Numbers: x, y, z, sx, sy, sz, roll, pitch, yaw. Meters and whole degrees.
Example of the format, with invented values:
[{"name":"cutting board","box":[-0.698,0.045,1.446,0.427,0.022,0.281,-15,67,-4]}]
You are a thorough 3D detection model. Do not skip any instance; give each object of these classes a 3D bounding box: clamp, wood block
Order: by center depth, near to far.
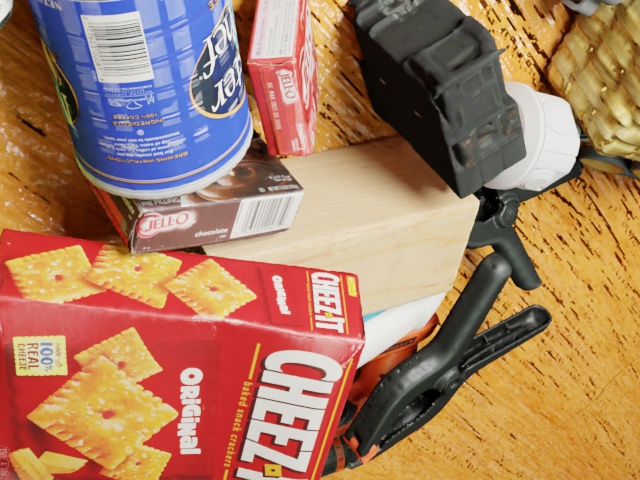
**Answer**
[{"name":"wood block","box":[-0.005,0.001,0.748,0.205,0.091,0.090,-14,135,-29]},{"name":"clamp","box":[0.145,-0.017,0.877,0.171,0.039,0.120,4,98,-37]},{"name":"clamp","box":[0.108,0.107,0.897,0.210,0.036,0.164,-48,148,10]}]

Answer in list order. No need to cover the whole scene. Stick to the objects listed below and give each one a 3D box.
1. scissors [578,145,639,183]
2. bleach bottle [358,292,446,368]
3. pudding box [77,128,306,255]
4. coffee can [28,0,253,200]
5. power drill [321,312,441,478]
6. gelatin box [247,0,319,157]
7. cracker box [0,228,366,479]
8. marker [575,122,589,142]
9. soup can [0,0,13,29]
[{"name":"scissors","box":[0.280,-0.060,0.963,0.201,0.096,0.016,17,89,-78]},{"name":"bleach bottle","box":[0.000,0.058,0.818,0.250,0.103,0.068,-28,147,-27]},{"name":"pudding box","box":[-0.080,-0.038,0.650,0.113,0.090,0.039,-7,134,-35]},{"name":"coffee can","box":[-0.094,-0.106,0.561,0.102,0.103,0.140,-25,140,-17]},{"name":"power drill","box":[0.024,0.132,0.930,0.184,0.057,0.188,-20,141,-28]},{"name":"gelatin box","box":[-0.019,-0.105,0.634,0.030,0.089,0.073,-3,138,7]},{"name":"cracker box","box":[-0.095,0.088,0.653,0.213,0.072,0.164,8,127,-10]},{"name":"marker","box":[0.225,-0.092,0.898,0.120,0.020,0.020,-7,131,-34]},{"name":"soup can","box":[-0.183,-0.144,0.481,0.068,0.069,0.102,-23,140,-19]}]
